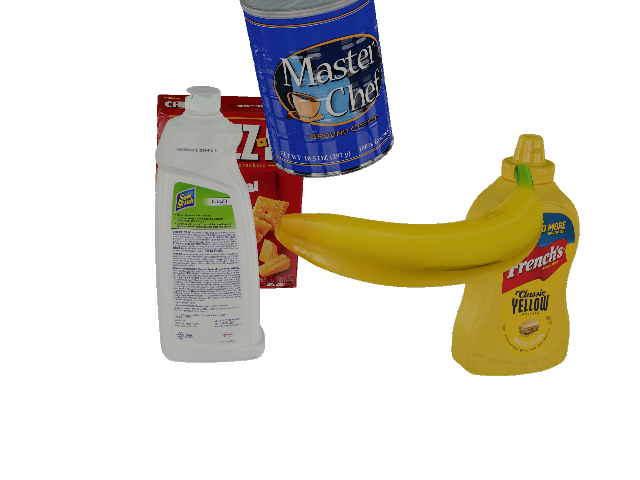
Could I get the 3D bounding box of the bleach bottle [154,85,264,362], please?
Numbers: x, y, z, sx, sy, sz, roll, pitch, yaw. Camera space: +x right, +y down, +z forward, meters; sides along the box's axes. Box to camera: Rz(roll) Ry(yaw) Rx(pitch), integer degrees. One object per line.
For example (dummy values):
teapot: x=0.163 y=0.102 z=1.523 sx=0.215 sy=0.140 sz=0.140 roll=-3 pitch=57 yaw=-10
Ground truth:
bleach bottle: x=-0.098 y=-0.014 z=0.967 sx=0.102 sy=0.251 sz=0.068 roll=-1 pitch=22 yaw=-10

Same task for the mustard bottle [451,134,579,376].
mustard bottle: x=0.159 y=0.010 z=0.852 sx=0.096 sy=0.192 sz=0.058 roll=-4 pitch=19 yaw=-18

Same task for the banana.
banana: x=0.068 y=-0.001 z=0.639 sx=0.197 sy=0.037 sz=0.070 roll=-11 pitch=44 yaw=-33

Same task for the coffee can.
coffee can: x=-0.001 y=-0.136 z=0.846 sx=0.103 sy=0.140 sz=0.103 roll=-8 pitch=32 yaw=5

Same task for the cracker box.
cracker box: x=-0.103 y=-0.051 z=1.202 sx=0.164 sy=0.214 sz=0.072 roll=0 pitch=23 yaw=-9
